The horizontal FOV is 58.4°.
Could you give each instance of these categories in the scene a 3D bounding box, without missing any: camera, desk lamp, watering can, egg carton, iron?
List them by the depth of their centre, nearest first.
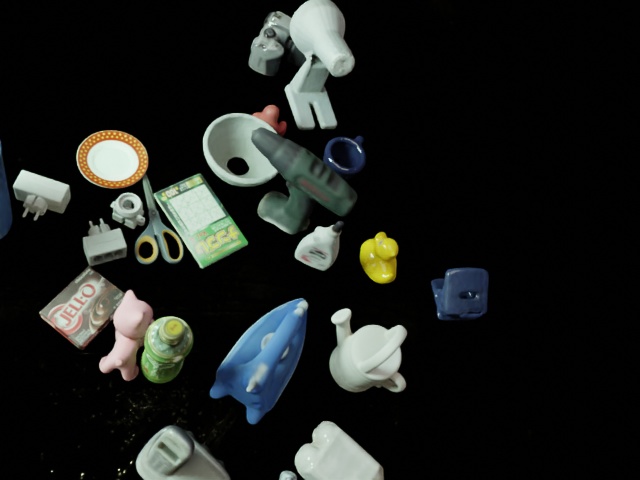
[{"bbox_3d":[0.033,0.394,0.982,0.150,0.069,0.107,41,59,2],"label":"egg carton"},{"bbox_3d":[-0.076,0.181,1.001,0.118,0.141,0.259,34,59,-2],"label":"iron"},{"bbox_3d":[0.088,0.200,1.023,0.173,0.194,0.101,27,59,-6],"label":"watering can"},{"bbox_3d":[0.002,-0.386,1.262,0.118,0.213,0.203,-10,69,-24],"label":"desk lamp"},{"bbox_3d":[-0.076,-0.452,1.330,0.137,0.100,0.143,26,59,-7],"label":"camera"}]

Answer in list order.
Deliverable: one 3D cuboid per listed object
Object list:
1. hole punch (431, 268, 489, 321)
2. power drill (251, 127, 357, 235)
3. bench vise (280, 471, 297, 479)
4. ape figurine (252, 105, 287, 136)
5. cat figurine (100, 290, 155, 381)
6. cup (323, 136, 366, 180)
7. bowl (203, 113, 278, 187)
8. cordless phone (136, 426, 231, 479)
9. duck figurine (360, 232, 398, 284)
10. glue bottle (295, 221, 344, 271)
[{"bbox_3d":[0.303,0.115,1.205,0.109,0.091,0.101,1,65,-20],"label":"hole punch"},{"bbox_3d":[-0.050,-0.101,1.108,0.230,0.208,0.076,28,59,-6],"label":"power drill"},{"bbox_3d":[-0.068,0.449,0.830,0.122,0.219,0.207,0,66,-20],"label":"bench vise"},{"bbox_3d":[-0.109,-0.254,1.227,0.078,0.092,0.076,33,59,-3],"label":"ape figurine"},{"bbox_3d":[-0.312,0.154,0.940,0.067,0.117,0.128,17,61,-12],"label":"cat figurine"},{"bbox_3d":[0.049,-0.171,1.245,0.091,0.095,0.118,38,59,0],"label":"cup"},{"bbox_3d":[-0.161,-0.172,1.179,0.168,0.074,0.167,8,63,-17],"label":"bowl"},{"bbox_3d":[-0.196,0.342,0.854,0.147,0.185,0.094,39,59,1],"label":"cordless phone"},{"bbox_3d":[0.133,0.033,1.184,0.078,0.086,0.104,-11,70,-24],"label":"duck figurine"},{"bbox_3d":[0.010,0.004,1.101,0.078,0.173,0.037,21,60,-9],"label":"glue bottle"}]
